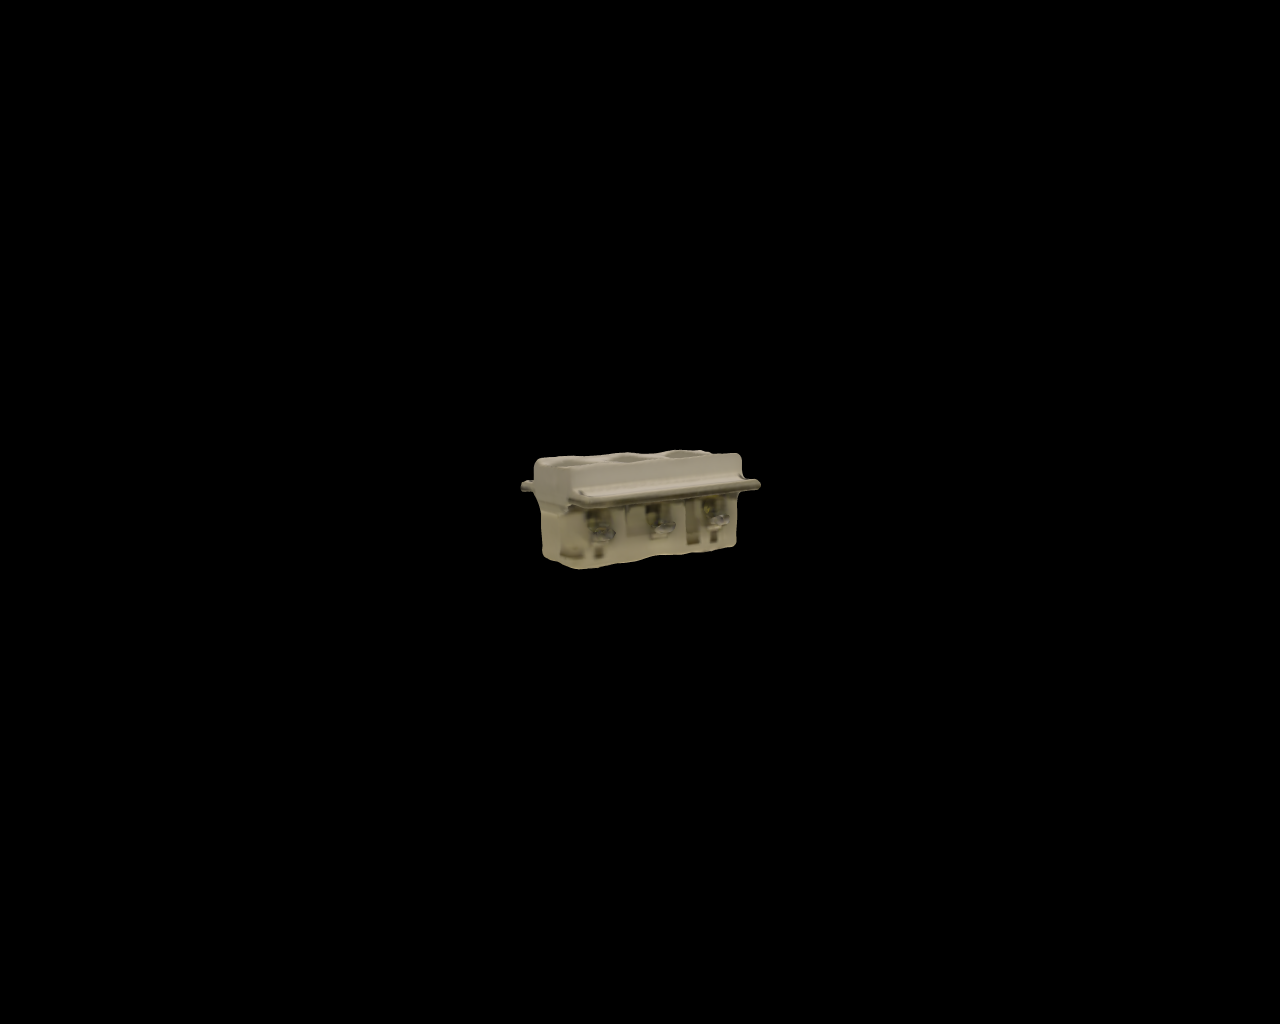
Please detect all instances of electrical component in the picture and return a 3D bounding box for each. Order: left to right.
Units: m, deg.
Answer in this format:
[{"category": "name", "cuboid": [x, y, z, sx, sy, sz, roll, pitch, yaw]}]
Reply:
[{"category": "electrical component", "cuboid": [0.001, -0.003, 0.650, 0.121, 0.063, 0.079, -6, 11, -32]}]
